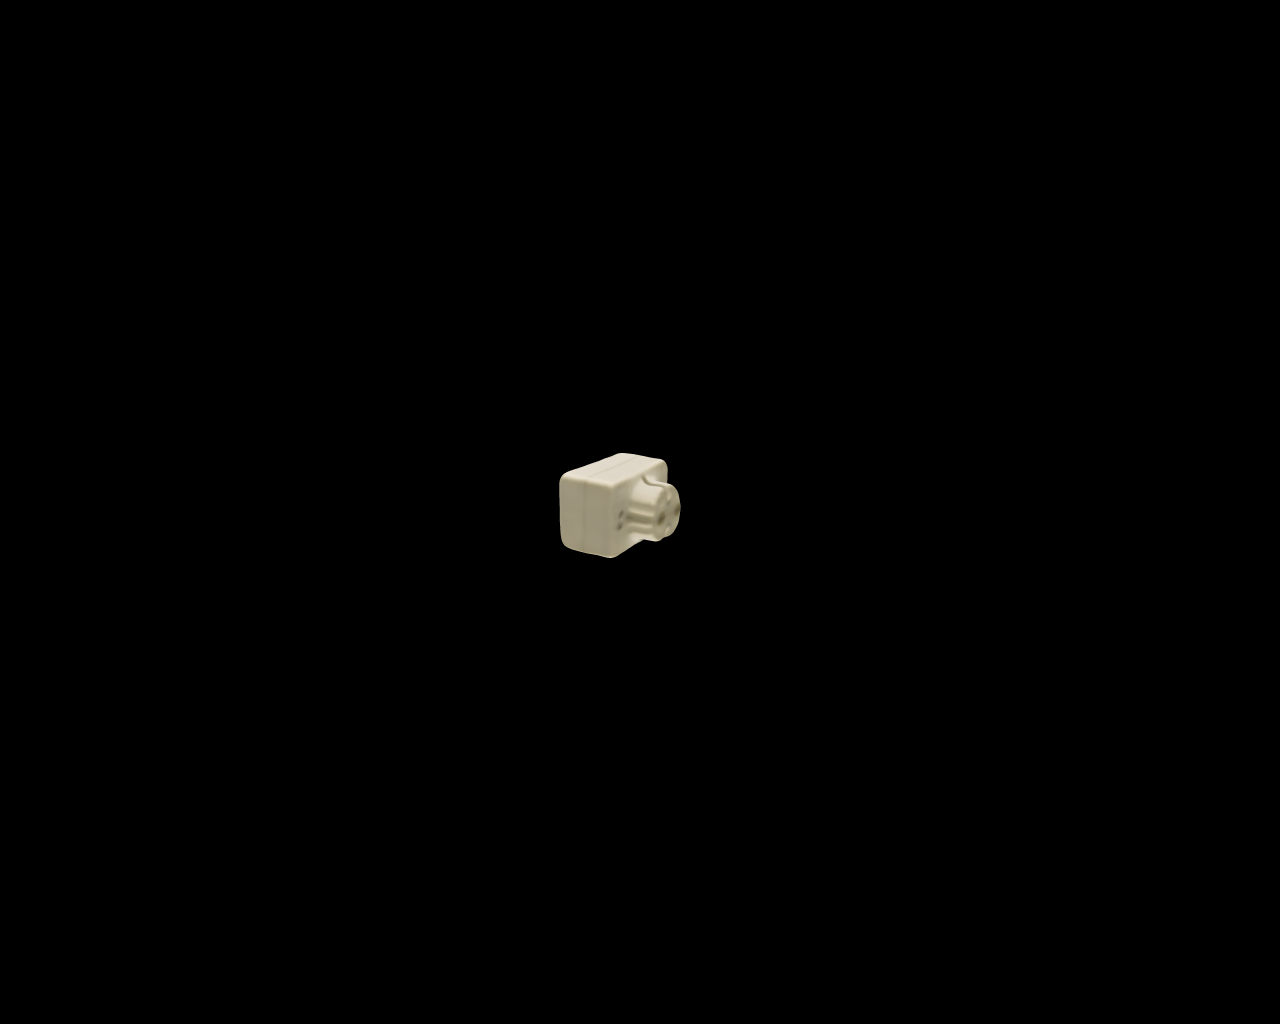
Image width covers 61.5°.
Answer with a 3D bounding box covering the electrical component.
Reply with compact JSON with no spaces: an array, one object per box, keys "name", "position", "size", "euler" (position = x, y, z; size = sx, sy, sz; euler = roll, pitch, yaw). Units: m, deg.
[{"name":"electrical component","position":[0.001,-0.003,0.650],"size":[0.077,0.047,0.066],"euler":[11,21,30]}]
